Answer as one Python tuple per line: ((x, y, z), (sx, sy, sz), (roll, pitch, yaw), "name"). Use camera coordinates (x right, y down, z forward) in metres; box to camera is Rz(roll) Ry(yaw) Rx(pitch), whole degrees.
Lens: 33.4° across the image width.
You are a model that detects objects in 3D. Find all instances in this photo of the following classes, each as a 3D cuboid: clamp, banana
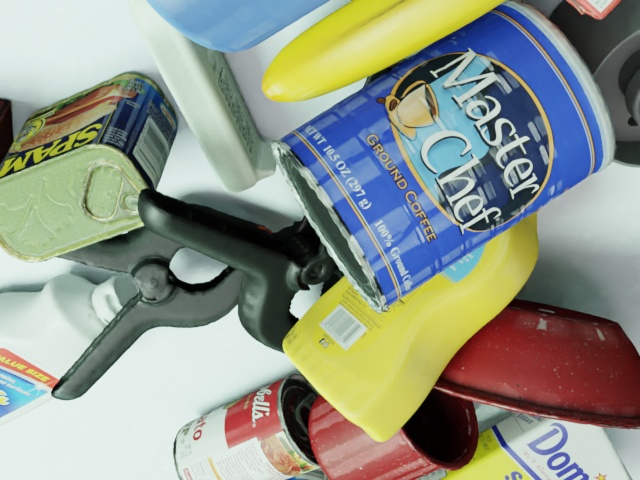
((-0.004, 0.001, 0.639), (0.164, 0.036, 0.210), (-33, 140, -10), "clamp")
((-0.113, 0.016, 0.663), (0.171, 0.039, 0.120), (-26, 111, -4), "clamp")
((0.044, -0.110, 0.517), (0.198, 0.069, 0.037), (-26, 93, 25), "banana")

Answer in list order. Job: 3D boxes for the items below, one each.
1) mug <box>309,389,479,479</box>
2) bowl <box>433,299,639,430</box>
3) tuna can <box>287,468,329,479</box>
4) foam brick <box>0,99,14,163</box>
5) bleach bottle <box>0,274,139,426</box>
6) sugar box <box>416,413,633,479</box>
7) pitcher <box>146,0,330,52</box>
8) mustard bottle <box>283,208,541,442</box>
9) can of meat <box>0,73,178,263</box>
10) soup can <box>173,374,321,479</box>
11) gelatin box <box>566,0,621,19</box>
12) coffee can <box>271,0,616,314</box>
((0.054, 0.125, 0.730), (0.082, 0.093, 0.117), (-34, 155, 35), "mug")
((0.131, 0.068, 0.651), (0.162, 0.162, 0.055), (11, 92, -1), "bowl")
((-0.014, 0.203, 0.827), (0.086, 0.033, 0.086), (4, 129, 4), "tuna can")
((-0.216, -0.044, 0.627), (0.051, 0.078, 0.053), (8, 129, -2), "foam brick")
((-0.234, 0.081, 0.741), (0.251, 0.068, 0.102), (-26, 121, 22), "bleach bottle")
((0.123, 0.183, 0.736), (0.176, 0.048, 0.093), (-31, 102, 6), "sugar box")
((0.029, -0.181, 0.464), (0.243, 0.144, 0.149), (-29, 108, 31), "pitcher")
((0.068, 0.018, 0.613), (0.191, 0.096, 0.058), (-48, 125, -1), "mustard bottle")
((-0.136, -0.043, 0.613), (0.102, 0.084, 0.057), (-18, 124, 20), "can of meat")
((-0.046, 0.145, 0.763), (0.102, 0.068, 0.068), (-27, 120, 27), "soup can")
((0.142, -0.145, 0.487), (0.030, 0.073, 0.089), (40, 107, -7), "gelatin box")
((0.061, -0.043, 0.541), (0.140, 0.103, 0.102), (-33, 123, -5), "coffee can")
